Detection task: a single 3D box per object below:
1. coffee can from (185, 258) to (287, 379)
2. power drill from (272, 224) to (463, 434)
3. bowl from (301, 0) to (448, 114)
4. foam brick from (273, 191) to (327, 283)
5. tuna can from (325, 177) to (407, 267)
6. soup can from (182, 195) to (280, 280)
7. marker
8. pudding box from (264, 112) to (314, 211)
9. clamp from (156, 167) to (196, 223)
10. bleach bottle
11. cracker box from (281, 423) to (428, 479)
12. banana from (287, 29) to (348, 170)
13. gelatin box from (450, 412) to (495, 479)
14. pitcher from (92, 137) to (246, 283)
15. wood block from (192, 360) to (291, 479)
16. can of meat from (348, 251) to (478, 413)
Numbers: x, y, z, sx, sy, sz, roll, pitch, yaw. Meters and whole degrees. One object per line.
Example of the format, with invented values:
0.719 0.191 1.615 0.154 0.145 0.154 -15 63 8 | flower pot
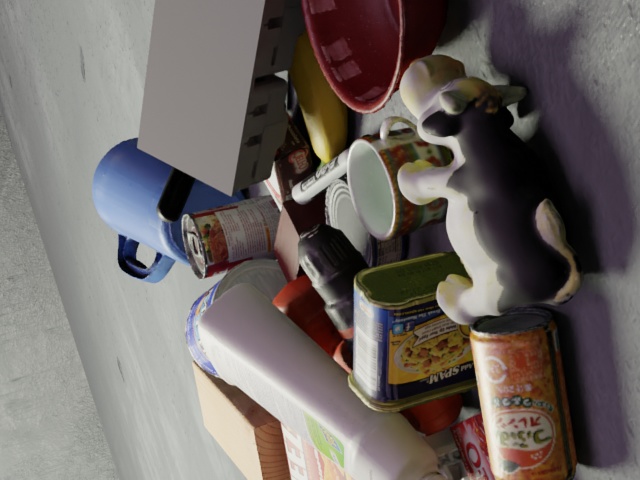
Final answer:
-0.072 0.082 1.061 0.140 0.102 0.103 144 110 -68 | coffee can
0.021 0.067 0.860 0.184 0.057 0.188 56 165 -10 | power drill
0.040 -0.169 0.721 0.162 0.055 0.162 166 90 -69 | bowl
-0.006 0.001 0.959 0.078 0.053 0.051 106 144 -53 | foam brick
0.037 -0.011 0.865 0.086 0.033 0.086 166 90 -70 | tuna can
-0.081 -0.005 1.077 0.069 0.102 0.068 166 90 -70 | soup can
0.013 -0.058 0.883 0.121 0.020 0.020 -31 73 55 | marker
-0.040 -0.083 0.959 0.090 0.039 0.113 60 170 24 | pudding box
-0.130 -0.103 1.130 0.036 0.164 0.210 38 180 -22 | clamp
0.008 0.133 0.826 0.251 0.068 0.102 36 159 37 | bleach bottle
0.031 0.213 0.974 0.214 0.072 0.164 -157 56 -66 | cracker box
-0.017 -0.143 0.880 0.070 0.037 0.198 -1 113 52 | banana
0.130 0.163 0.744 0.073 0.030 0.089 129 124 -65 | gelatin box
-0.180 -0.034 1.278 0.243 0.144 0.149 25 142 61 | pitcher
-0.062 0.194 1.180 0.206 0.090 0.091 -151 50 -62 | wood block
0.071 0.060 0.730 0.057 0.102 0.084 -136 39 -54 | can of meat
